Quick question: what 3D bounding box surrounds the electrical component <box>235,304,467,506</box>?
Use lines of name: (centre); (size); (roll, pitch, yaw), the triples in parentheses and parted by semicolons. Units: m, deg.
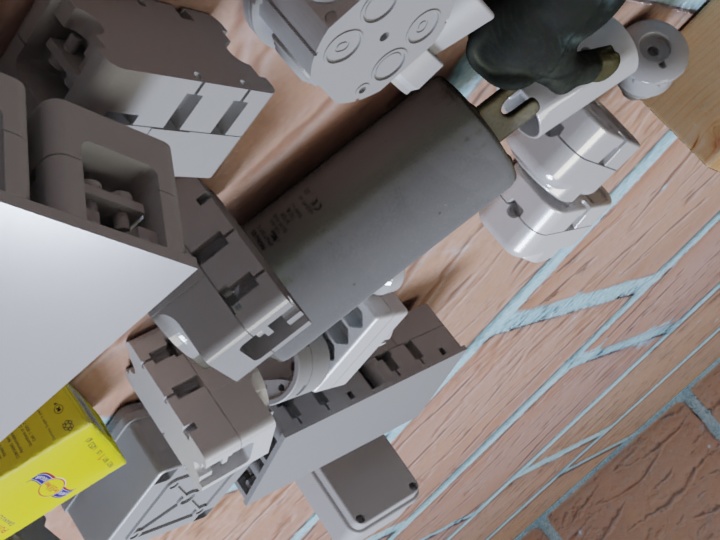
electrical component: (-0.018, 0.100, 0.856); (0.186, 0.060, 0.105); (-21, 153, -37)

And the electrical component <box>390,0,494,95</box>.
electrical component: (0.028, -0.116, 0.506); (0.055, 0.045, 0.045); (-43, 159, 13)

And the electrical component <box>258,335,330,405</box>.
electrical component: (-0.053, 0.062, 0.731); (0.055, 0.055, 0.047); (-46, 161, 21)

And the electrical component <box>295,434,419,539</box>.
electrical component: (-0.010, 0.177, 0.953); (0.078, 0.113, 0.057); (-25, 158, -30)

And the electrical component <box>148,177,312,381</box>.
electrical component: (-0.076, 0.005, 0.525); (0.056, 0.089, 0.050); (-38, 159, -1)

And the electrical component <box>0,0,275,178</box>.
electrical component: (-0.088, -0.067, 0.413); (0.055, 0.050, 0.089); (-49, 156, 25)

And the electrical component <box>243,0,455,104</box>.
electrical component: (-0.004, -0.114, 0.450); (0.080, 0.051, 0.080); (-32, 158, -15)

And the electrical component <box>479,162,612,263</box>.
electrical component: (0.138, -0.045, 0.816); (0.095, 0.053, 0.059); (-12, 147, -49)

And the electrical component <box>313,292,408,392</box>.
electrical component: (-0.001, 0.040, 0.775); (0.076, 0.047, 0.083); (-8, 144, -53)

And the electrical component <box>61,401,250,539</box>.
electrical component: (-0.135, 0.137, 0.749); (0.109, 0.056, 0.108); (-10, 145, -51)

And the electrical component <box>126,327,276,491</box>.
electrical component: (-0.093, 0.075, 0.642); (0.056, 0.089, 0.050); (-27, 156, -27)

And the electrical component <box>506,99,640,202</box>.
electrical component: (0.145, -0.087, 0.741); (0.059, 0.053, 0.095); (-46, 157, 21)

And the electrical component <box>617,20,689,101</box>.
electrical component: (0.193, -0.137, 0.732); (0.048, 0.048, 0.062); (-34, 166, -10)

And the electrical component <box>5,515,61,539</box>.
electrical component: (-0.215, 0.184, 0.688); (0.042, 0.063, 0.081); (-39, -159, 6)

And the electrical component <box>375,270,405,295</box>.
electrical component: (0.000, 0.000, 0.709); (0.046, 0.040, 0.040); (-16, 150, -34)

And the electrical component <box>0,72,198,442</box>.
electrical component: (-0.157, 0.010, 0.369); (0.105, 0.060, 0.186); (21, 133, -41)

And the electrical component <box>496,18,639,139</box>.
electrical component: (0.125, -0.126, 0.642); (0.077, 0.044, 0.079); (-34, 158, -11)
